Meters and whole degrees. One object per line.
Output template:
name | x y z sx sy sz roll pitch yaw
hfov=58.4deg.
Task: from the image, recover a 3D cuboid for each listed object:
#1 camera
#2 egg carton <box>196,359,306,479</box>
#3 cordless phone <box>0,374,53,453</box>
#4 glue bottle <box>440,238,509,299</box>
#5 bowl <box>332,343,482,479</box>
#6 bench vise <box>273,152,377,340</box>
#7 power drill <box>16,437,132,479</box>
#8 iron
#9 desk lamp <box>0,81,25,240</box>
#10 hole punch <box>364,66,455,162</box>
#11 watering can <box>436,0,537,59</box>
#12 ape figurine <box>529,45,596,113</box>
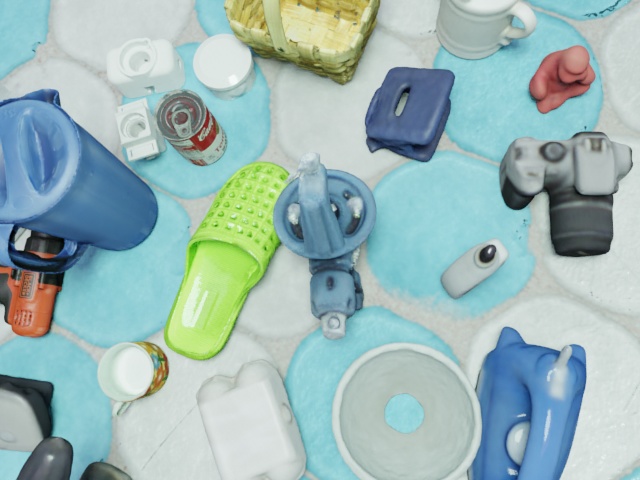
camera | 0.296 -0.053 0.683 0.143 0.101 0.137 1 79 7
egg carton | -0.081 0.225 0.684 0.107 0.069 0.150 -23 77 1
cordless phone | -0.416 0.207 0.665 0.147 0.185 0.094 2 79 7
glue bottle | 0.178 0.026 0.643 0.078 0.173 0.037 -35 77 -1
bowl | 0.098 0.204 0.666 0.167 0.075 0.167 -1 78 6
bench vise | 0.017 -0.002 0.642 0.121 0.220 0.207 -23 77 1
power drill | -0.286 0.309 0.618 0.075 0.208 0.230 22 82 11
iron | 0.224 0.227 0.613 0.118 0.141 0.258 13 80 9
desk lamp | -0.428 -0.099 0.714 0.117 0.213 0.203 34 84 12
hole punch | 0.112 -0.165 0.731 0.101 0.091 0.109 19 81 10
watering can | 0.192 -0.317 0.700 0.172 0.194 0.101 23 82 10
ape figurine | 0.308 -0.211 0.718 0.077 0.092 0.076 8 80 8
